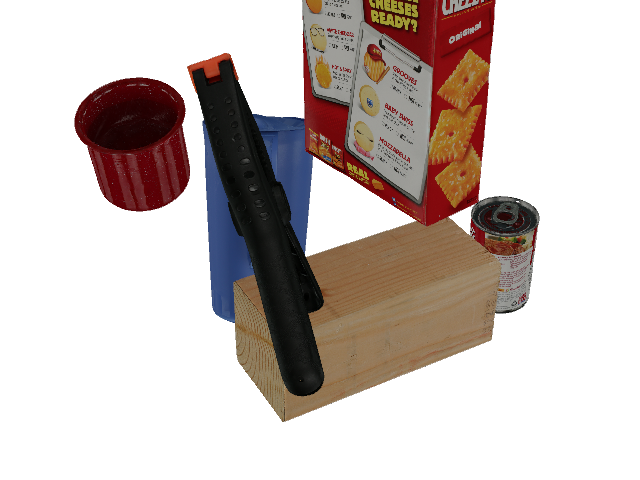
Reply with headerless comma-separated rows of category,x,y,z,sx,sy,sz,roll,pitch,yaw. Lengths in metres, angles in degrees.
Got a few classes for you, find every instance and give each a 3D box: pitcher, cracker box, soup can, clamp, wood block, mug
pitcher,-0.074,-0.025,1.261,0.145,0.243,0.148,13,18,37
cracker box,0.060,-0.143,0.873,0.072,0.214,0.164,-24,41,-31
soup can,0.185,0.015,1.091,0.068,0.102,0.068,-1,36,1
clamp,-0.037,-0.017,0.697,0.036,0.210,0.164,-18,7,4
wood block,0.039,0.060,0.899,0.205,0.090,0.091,-18,39,-23
mug,-0.161,-0.088,0.927,0.093,0.117,0.081,-18,-39,-11
